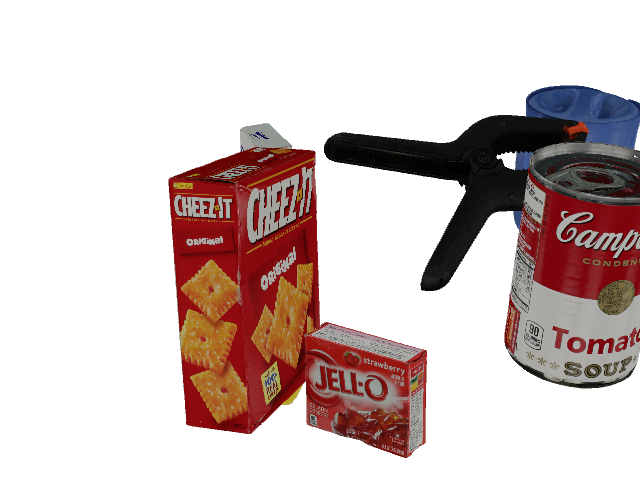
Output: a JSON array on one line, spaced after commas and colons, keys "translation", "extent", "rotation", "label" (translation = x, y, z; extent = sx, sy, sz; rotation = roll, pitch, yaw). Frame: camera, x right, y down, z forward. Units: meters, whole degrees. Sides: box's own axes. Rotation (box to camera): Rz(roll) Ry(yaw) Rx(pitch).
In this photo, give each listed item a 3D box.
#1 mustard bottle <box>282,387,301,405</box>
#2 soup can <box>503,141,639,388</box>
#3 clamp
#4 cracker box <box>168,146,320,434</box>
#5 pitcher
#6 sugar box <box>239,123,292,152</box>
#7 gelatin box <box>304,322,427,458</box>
[{"translation": [-0.047, 0.085, 1.145], "extent": [0.058, 0.096, 0.191], "rotation": [0, 28, -3], "label": "mustard bottle"}, {"translation": [0.128, 0.011, 0.518], "extent": [0.068, 0.102, 0.068], "rotation": [2, 27, -1], "label": "soup can"}, {"translation": [0.127, -0.044, 0.841], "extent": [0.209, 0.165, 0.036], "rotation": [-14, -37, -15], "label": "clamp"}, {"translation": [-0.057, 0.037, 0.929], "extent": [0.072, 0.214, 0.164], "rotation": [4, 15, 21], "label": "cracker box"}, {"translation": [0.295, -0.054, 1.281], "extent": [0.149, 0.243, 0.145], "rotation": [2, 26, 1], "label": "pitcher"}, {"translation": [-0.066, -0.045, 1.303], "extent": [0.048, 0.176, 0.093], "rotation": [-11, 26, -17], "label": "sugar box"}, {"translation": [0.031, 0.104, 0.752], "extent": [0.089, 0.073, 0.030], "rotation": [13, 24, 33], "label": "gelatin box"}]
